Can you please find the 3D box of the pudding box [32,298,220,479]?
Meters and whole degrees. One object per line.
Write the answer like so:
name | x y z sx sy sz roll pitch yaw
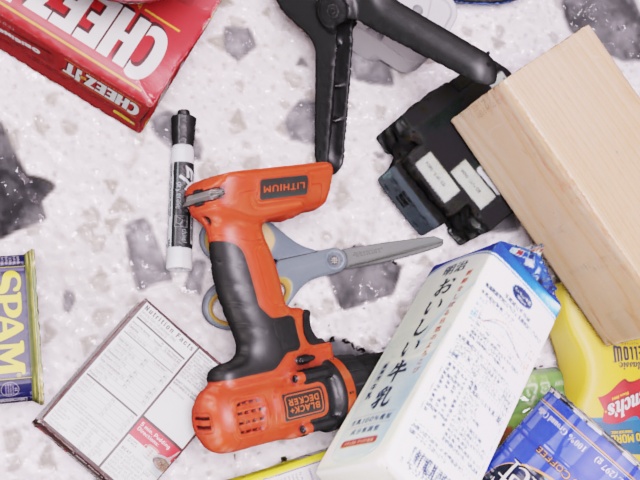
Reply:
pudding box | -0.124 0.110 0.728 0.090 0.039 0.113 42 67 -6

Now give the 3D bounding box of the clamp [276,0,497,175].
clamp | 0.029 -0.167 0.770 0.036 0.165 0.210 -26 96 -53

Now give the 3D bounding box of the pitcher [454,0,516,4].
pitcher | 0.163 -0.283 0.871 0.242 0.149 0.145 5 59 -20

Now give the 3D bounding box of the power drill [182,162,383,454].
power drill | -0.015 0.042 0.742 0.184 0.057 0.187 -8 86 -40

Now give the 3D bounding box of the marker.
marker | -0.101 -0.037 0.779 0.020 0.020 0.121 4 76 -17

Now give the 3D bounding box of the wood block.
wood block | 0.201 -0.037 0.777 0.090 0.090 0.206 -34 89 -22

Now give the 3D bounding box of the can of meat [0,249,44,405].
can of meat | -0.226 0.060 0.697 0.083 0.057 0.102 -3 78 -16

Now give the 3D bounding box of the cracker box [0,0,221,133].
cracker box | -0.143 -0.214 0.777 0.164 0.072 0.213 31 71 -9

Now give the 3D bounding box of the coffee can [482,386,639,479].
coffee can | 0.145 0.182 0.698 0.103 0.103 0.140 41 92 -6

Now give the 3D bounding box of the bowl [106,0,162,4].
bowl | -0.135 -0.225 0.713 0.162 0.055 0.162 3 79 -17

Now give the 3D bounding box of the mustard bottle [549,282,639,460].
mustard bottle | 0.230 0.125 0.829 0.096 0.058 0.191 1 78 -24

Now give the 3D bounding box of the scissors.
scissors | -0.005 0.001 0.801 0.201 0.016 0.096 -26 93 -23

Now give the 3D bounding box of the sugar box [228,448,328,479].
sugar box | 0.017 0.191 0.753 0.176 0.048 0.093 -13 81 -23
